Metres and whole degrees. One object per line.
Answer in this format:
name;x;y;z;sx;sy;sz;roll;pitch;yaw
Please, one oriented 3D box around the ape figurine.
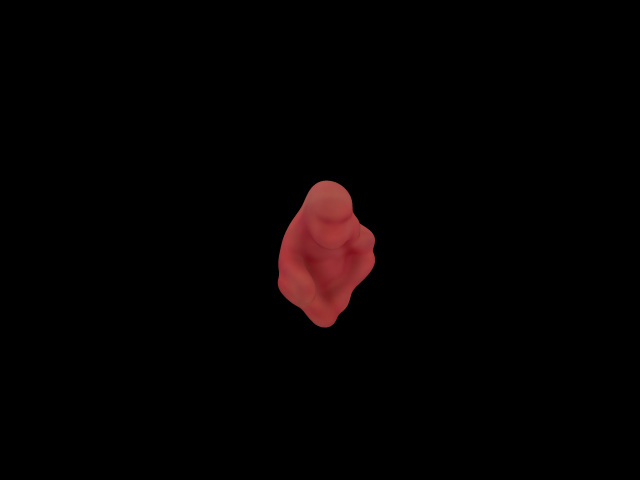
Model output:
ape figurine;0.004;0.001;0.400;0.078;0.092;0.076;-14;42;-16
